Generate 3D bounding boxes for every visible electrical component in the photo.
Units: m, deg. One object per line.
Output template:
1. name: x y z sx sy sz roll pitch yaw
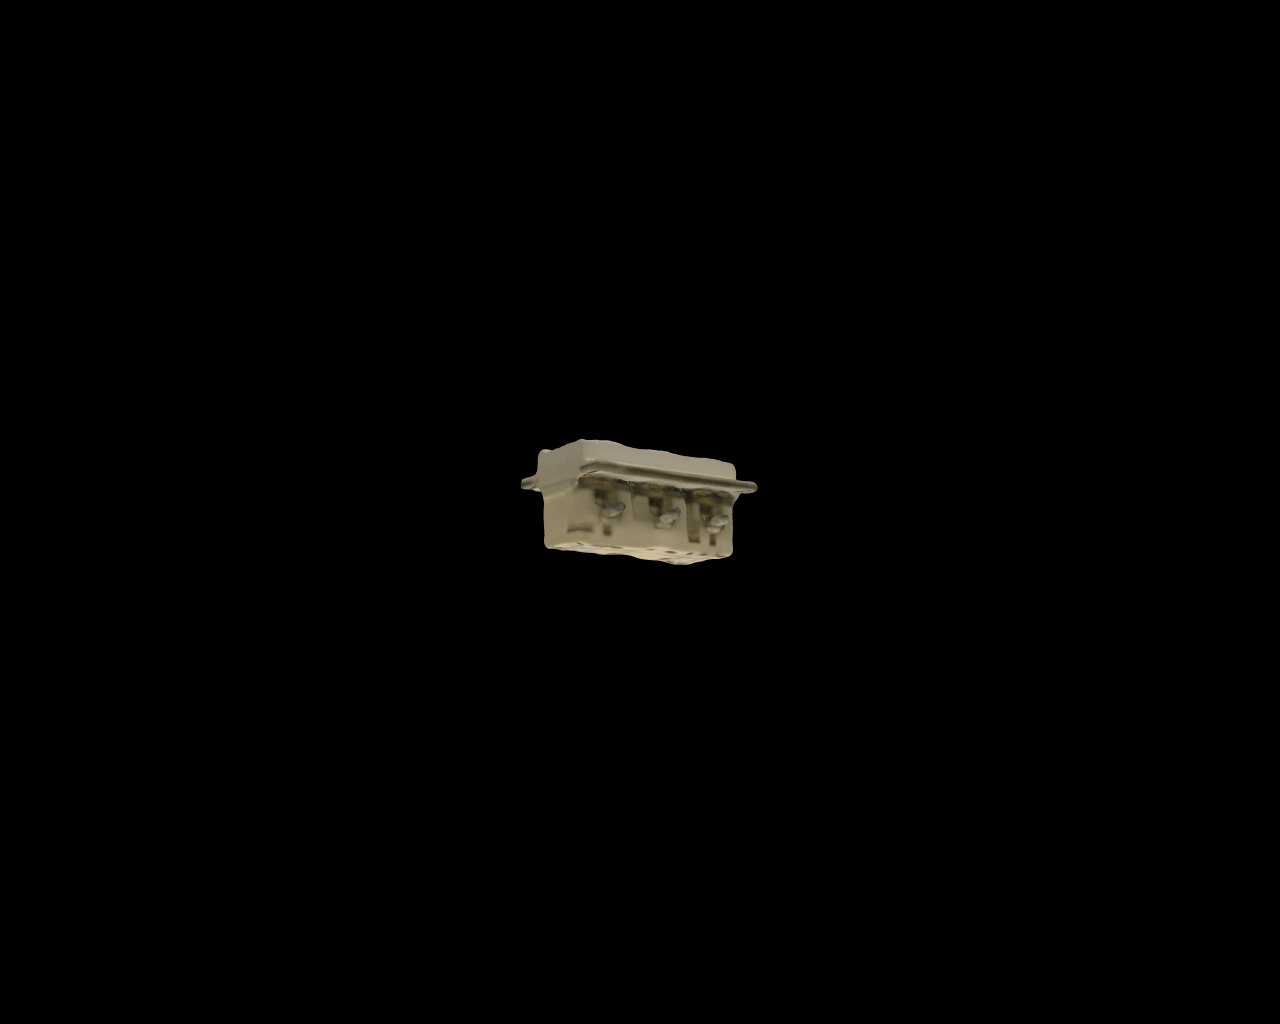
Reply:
1. electrical component: 0.001 -0.003 0.650 0.121 0.063 0.078 8 -13 -39
